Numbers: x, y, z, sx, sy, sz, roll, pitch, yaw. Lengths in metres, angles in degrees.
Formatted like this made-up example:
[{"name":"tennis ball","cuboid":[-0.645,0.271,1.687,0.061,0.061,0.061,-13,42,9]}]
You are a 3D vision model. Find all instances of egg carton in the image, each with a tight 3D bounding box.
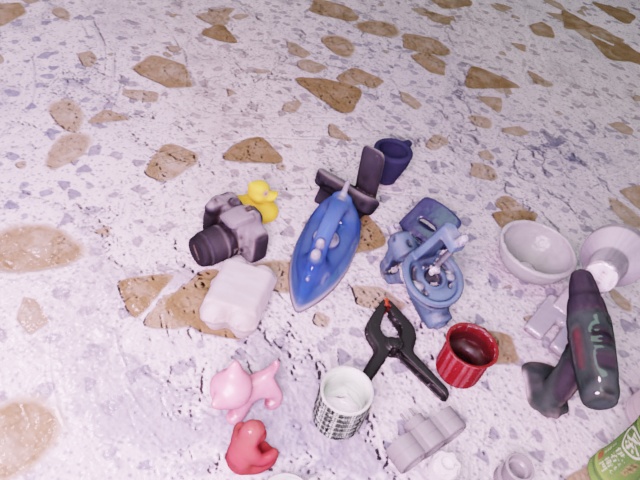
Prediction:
[{"name":"egg carton","cuboid":[-0.142,0.098,1.006,0.107,0.069,0.150,17,45,3]}]

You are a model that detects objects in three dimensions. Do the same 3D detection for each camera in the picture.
[{"name":"camera","cuboid":[-0.185,-0.018,1.088,0.137,0.101,0.143,-27,58,-34]}]

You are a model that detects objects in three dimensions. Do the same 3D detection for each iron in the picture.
[{"name":"iron","cuboid":[0.010,0.004,1.086,0.118,0.141,0.258,19,45,5]}]

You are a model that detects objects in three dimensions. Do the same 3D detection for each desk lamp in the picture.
[{"name":"desk lamp","cuboid":[0.511,0.088,1.077,0.117,0.213,0.204,37,49,22]}]

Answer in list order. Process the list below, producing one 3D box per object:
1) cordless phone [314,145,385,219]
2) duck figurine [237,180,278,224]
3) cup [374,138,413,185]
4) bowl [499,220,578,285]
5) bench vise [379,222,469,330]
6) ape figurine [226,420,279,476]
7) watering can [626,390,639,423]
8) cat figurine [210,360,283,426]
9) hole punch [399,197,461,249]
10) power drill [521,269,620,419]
[{"name":"cordless phone","cuboid":[0.067,-0.140,1.210,0.147,0.185,0.094,29,47,15]},{"name":"duck figurine","cuboid":[-0.134,-0.086,1.177,0.104,0.086,0.077,8,45,-6]},{"name":"cup","cuboid":[0.169,-0.182,1.341,0.091,0.095,0.118,37,49,22]},{"name":"bowl","cuboid":[0.447,0.039,1.208,0.167,0.075,0.167,7,45,-7]},{"name":"bench vise","cuboid":[0.184,0.033,1.045,0.122,0.220,0.207,-31,60,-36]},{"name":"ape figurine","cuboid":[-0.097,0.288,0.815,0.076,0.092,0.077,-19,53,-29]},{"name":"watering can","cuboid":[0.605,0.249,0.957,0.101,0.194,0.172,-7,49,-20]},{"name":"cat figurine","cuboid":[-0.114,0.219,0.860,0.128,0.118,0.067,-19,53,-29]},{"name":"hole punch","cuboid":[0.227,-0.021,1.200,0.108,0.091,0.101,39,50,23]},{"name":"power drill","cuboid":[0.417,0.192,0.955,0.075,0.208,0.229,9,45,-5]}]
